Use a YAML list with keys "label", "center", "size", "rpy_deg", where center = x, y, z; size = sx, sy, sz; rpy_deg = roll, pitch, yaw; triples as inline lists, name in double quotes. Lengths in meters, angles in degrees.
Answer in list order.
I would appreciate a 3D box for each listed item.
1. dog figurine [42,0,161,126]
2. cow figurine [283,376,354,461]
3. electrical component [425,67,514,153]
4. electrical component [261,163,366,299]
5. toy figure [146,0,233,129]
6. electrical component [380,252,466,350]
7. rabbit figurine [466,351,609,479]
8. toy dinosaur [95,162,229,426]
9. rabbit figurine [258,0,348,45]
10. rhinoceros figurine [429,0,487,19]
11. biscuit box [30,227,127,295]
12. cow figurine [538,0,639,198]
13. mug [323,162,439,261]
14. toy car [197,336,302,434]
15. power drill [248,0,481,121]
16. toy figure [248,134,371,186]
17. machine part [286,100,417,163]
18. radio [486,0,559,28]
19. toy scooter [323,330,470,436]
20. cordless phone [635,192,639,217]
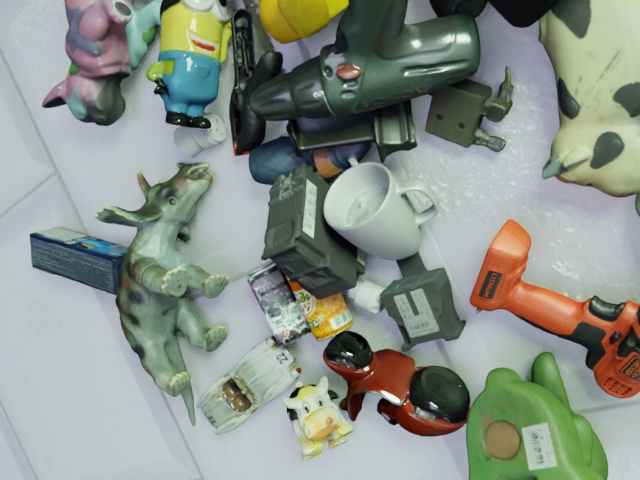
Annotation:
- label: "dog figurine"
  center: [-0.309, -0.266, 0.724]
  size: [0.219, 0.108, 0.191]
  rpy_deg: [-36, 86, 34]
- label: "cow figurine"
  center: [-0.007, 0.213, 0.672]
  size: [0.167, 0.068, 0.098]
  rpy_deg: [95, 151, -61]
- label: "electrical component"
  center: [0.148, -0.140, 0.546]
  size: [0.102, 0.045, 0.078]
  rpy_deg: [23, 141, 24]
- label: "electrical component"
  center: [-0.001, -0.002, 0.610]
  size: [0.058, 0.115, 0.134]
  rpy_deg: [-20, 137, 33]
- label: "toy figure"
  center: [-0.160, -0.227, 0.650]
  size: [0.089, 0.082, 0.180]
  rpy_deg: [11, 97, 21]
- label: "electrical component"
  center: [0.112, 0.059, 0.616]
  size: [0.075, 0.048, 0.119]
  rpy_deg: [-17, 97, 30]
- label: "rabbit figurine"
  center: [0.223, 0.204, 0.548]
  size: [0.121, 0.170, 0.159]
  rpy_deg: [-37, 43, 29]
- label: "toy dinosaur"
  center: [-0.237, 0.086, 0.780]
  size: [0.192, 0.131, 0.404]
  rpy_deg: [31, 121, 31]
- label: "rabbit figurine"
  center: [-0.043, -0.301, 0.550]
  size: [0.173, 0.122, 0.163]
  rpy_deg: [54, 168, -31]
- label: "rhinoceros figurine"
  center: [0.105, -0.296, 0.513]
  size: [0.112, 0.073, 0.190]
  rpy_deg: [-34, 88, 42]
- label: "biscuit box"
  center: [-0.377, 0.032, 0.868]
  size: [0.203, 0.059, 0.062]
  rpy_deg: [14, 109, 26]
- label: "cow figurine"
  center: [0.245, -0.130, 0.471]
  size: [0.127, 0.085, 0.194]
  rpy_deg: [-17, 98, 25]
- label: "mug"
  center: [0.076, -0.027, 0.579]
  size: [0.110, 0.107, 0.081]
  rpy_deg: [-23, 51, 25]
- label: "toy car"
  center: [-0.104, 0.210, 0.769]
  size: [0.073, 0.056, 0.201]
  rpy_deg: [51, 121, 8]
- label: "power drill"
  center: [0.020, -0.184, 0.462]
  size: [0.232, 0.207, 0.086]
  rpy_deg: [-5, 57, 11]
- label: "toy figure"
  center: [-0.010, -0.100, 0.633]
  size: [0.155, 0.058, 0.064]
  rpy_deg: [-7, 105, 23]
- label: "machine part"
  center: [0.032, -0.121, 0.570]
  size: [0.139, 0.039, 0.084]
  rpy_deg: [-4, 80, 14]
- label: "radio"
  center: [0.199, -0.292, 0.406]
  size: [0.229, 0.073, 0.131]
  rpy_deg: [-44, 83, 4]
- label: "toy scooter"
  center: [0.083, 0.188, 0.650]
  size: [0.184, 0.075, 0.135]
  rpy_deg: [24, 134, 10]
- label: "cordless phone"
  center: [0.323, -0.034, 0.396]
  size: [0.089, 0.184, 0.146]
  rpy_deg: [43, 119, 7]
